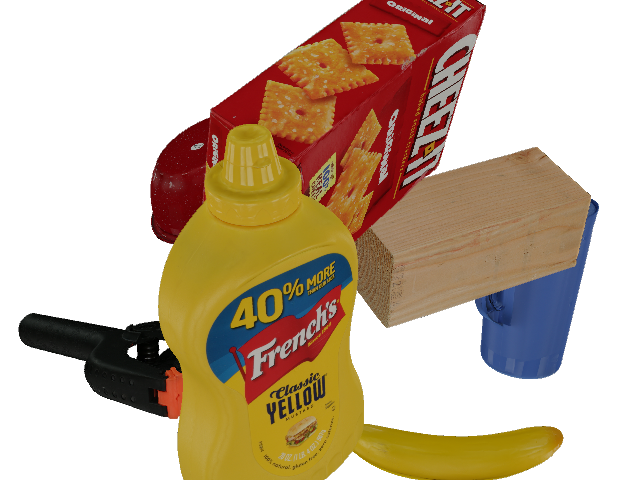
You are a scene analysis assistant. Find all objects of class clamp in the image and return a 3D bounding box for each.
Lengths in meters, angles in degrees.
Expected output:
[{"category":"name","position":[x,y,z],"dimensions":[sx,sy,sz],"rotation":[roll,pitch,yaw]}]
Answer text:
[{"category":"clamp","position":[-0.115,0.075,0.761],"dimensions":[0.164,0.036,0.210],"rotation":[-9,14,-25]}]

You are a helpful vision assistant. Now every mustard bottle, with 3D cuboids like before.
[{"category":"mustard bottle","position":[-0.026,0.035,0.490],"dimensions":[0.096,0.192,0.058],"rotation":[-23,39,-27]}]

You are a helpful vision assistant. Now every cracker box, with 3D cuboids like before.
[{"category":"cracker box","position":[0.014,-0.064,0.720],"dimensions":[0.072,0.164,0.213],"rotation":[36,53,19]}]

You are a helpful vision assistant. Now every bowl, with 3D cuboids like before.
[{"category":"bowl","position":[-0.101,-0.069,1.000],"dimensions":[0.162,0.055,0.162],"rotation":[-21,33,15]}]

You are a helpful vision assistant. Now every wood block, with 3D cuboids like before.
[{"category":"wood block","position":[0.133,-0.005,0.989],"dimensions":[0.205,0.090,0.091],"rotation":[-16,42,-21]}]

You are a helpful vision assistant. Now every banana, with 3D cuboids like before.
[{"category":"banana","position":[0.107,0.169,0.874],"dimensions":[0.197,0.037,0.069],"rotation":[6,37,-3]}]

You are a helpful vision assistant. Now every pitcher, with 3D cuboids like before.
[{"category":"pitcher","position":[0.266,0.055,1.378],"dimensions":[0.149,0.243,0.145],"rotation":[5,23,3]}]
